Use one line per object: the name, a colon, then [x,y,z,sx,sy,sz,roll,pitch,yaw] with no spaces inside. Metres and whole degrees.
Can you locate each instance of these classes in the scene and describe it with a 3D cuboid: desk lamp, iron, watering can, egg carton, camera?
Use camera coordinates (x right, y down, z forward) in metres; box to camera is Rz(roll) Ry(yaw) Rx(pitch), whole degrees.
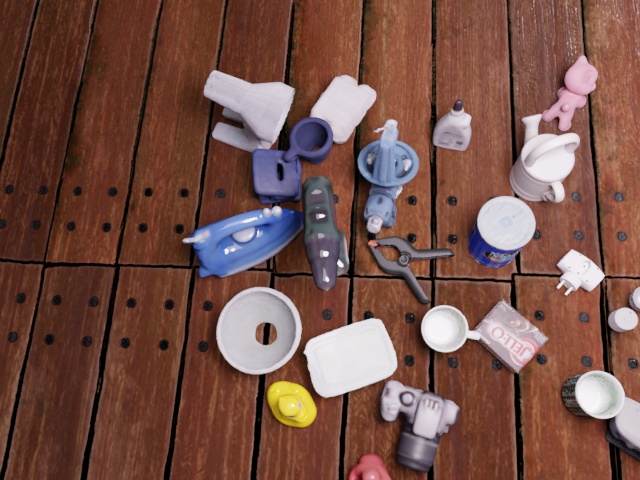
desk lamp: [-0.146,-0.262,1.187,0.203,0.214,0.118,19,77,11]
iron: [-0.148,-0.021,1.155,0.258,0.141,0.118,-23,73,-1]
watering can: [0.432,-0.160,1.108,0.101,0.194,0.172,-36,73,-5]
egg carton: [0.047,-0.286,1.250,0.107,0.069,0.150,31,79,14]
camera: [0.169,0.339,1.037,0.143,0.101,0.137,16,76,10]

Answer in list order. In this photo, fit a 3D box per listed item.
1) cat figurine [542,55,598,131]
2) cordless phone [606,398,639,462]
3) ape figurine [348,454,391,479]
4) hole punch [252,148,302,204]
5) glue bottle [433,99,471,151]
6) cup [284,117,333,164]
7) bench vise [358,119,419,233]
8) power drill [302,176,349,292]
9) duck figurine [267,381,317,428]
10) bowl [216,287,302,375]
cat figurine: [0.525,-0.308,1.182,0.067,0.118,0.128,30,79,14]
cordless phone: [0.575,0.329,0.954,0.147,0.185,0.094,28,78,13]
ape figurine: [0.090,0.425,1.025,0.077,0.092,0.076,14,76,10]
hole punch: [-0.090,-0.139,1.210,0.101,0.091,0.108,-6,73,4]
glue bottle: [0.272,-0.236,1.158,0.078,0.173,0.037,14,76,10]
cup: [-0.023,-0.192,1.216,0.118,0.095,0.091,-41,74,-6]
bench vise: [0.137,-0.124,1.114,0.121,0.220,0.207,-6,73,5]
power drill: [0.010,0.004,1.096,0.075,0.208,0.229,-9,73,4]
duck figurine: [-0.058,0.309,1.078,0.104,0.086,0.077,36,80,15]
bowl: [-0.114,0.182,1.127,0.167,0.075,0.167,-2,74,6]
